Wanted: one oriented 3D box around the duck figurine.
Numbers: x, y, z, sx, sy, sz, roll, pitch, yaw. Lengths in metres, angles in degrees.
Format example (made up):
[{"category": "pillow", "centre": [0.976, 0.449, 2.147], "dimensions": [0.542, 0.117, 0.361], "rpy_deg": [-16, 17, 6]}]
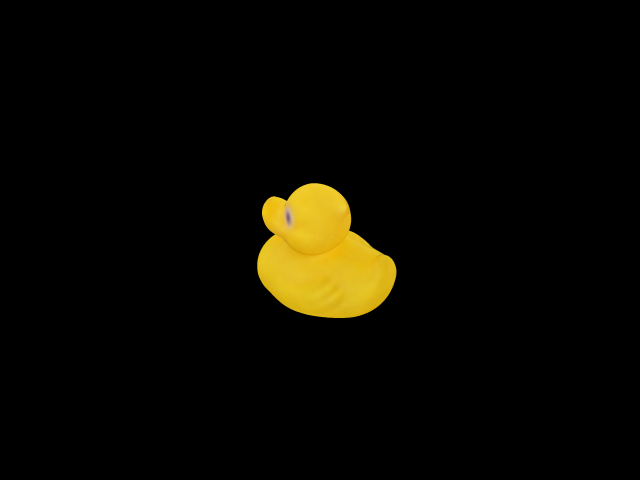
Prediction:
[{"category": "duck figurine", "centre": [0.004, 0.001, 0.400], "dimensions": [0.104, 0.086, 0.077], "rpy_deg": [17, 48, 17]}]
